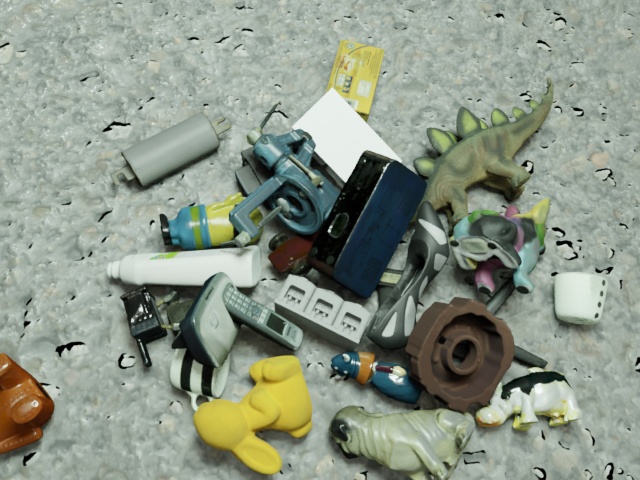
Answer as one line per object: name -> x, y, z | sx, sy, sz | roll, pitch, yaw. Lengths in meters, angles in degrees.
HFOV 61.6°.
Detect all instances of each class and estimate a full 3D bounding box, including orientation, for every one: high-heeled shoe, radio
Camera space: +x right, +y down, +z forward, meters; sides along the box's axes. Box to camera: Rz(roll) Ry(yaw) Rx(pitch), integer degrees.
high-heeled shoe -> 0.136, 0.055, 0.893 | 0.145, 0.086, 0.248 | 2, 80, -26
radio -> 0.080, -0.027, 0.907 | 0.073, 0.131, 0.229 | 25, 87, 42

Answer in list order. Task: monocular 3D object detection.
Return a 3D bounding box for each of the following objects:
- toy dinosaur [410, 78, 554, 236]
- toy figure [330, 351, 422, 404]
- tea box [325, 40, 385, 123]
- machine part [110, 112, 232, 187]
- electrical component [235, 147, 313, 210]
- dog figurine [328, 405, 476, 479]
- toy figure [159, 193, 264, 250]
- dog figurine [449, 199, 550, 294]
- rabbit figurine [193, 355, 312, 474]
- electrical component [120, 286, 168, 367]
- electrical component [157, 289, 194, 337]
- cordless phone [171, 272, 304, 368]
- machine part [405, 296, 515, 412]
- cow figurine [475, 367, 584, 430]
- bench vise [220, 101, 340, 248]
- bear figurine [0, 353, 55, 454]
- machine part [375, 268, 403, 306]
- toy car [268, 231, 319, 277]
toy dinosaur -> 0.310, -0.160, 1.033 | 0.471, 0.105, 0.199 | -31, 73, -14
toy figure -> 0.092, 0.221, 0.884 | 0.155, 0.058, 0.064 | 23, 98, 4
tea box -> 0.067, -0.316, 1.101 | 0.098, 0.068, 0.169 | 16, 67, 2
machine part -> -0.280, -0.171, 1.013 | 0.243, 0.079, 0.079 | -31, 73, -14
electrical component -> -0.090, -0.126, 1.019 | 0.134, 0.058, 0.115 | -27, 70, -15
dog figurine -> 0.130, 0.294, 0.846 | 0.191, 0.121, 0.172 | 29, 33, 26
toy figure -> -0.191, -0.023, 0.958 | 0.180, 0.082, 0.089 | -11, 80, -13
dog figurine -> 0.330, -0.016, 0.944 | 0.191, 0.108, 0.219 | 52, 50, -20
rabbit figurine -> -0.105, 0.269, 0.823 | 0.173, 0.122, 0.162 | -12, 91, -30
electrical component -> -0.284, 0.143, 0.884 | 0.048, 0.074, 0.119 | -23, 67, -11
electrical component -> -0.227, 0.125, 0.894 | 0.078, 0.045, 0.102 | -13, 40, -16
cordless phone -> -0.118, 0.145, 0.828 | 0.184, 0.088, 0.147 | 29, 31, -7
machine part -> 0.220, 0.178, 0.853 | 0.179, 0.056, 0.179 | -1, 92, -21
cow figurine -> 0.332, 0.258, 0.881 | 0.167, 0.068, 0.098 | -1, 62, -8
bench vise -> -0.073, -0.082, 0.900 | 0.223, 0.129, 0.240 | 51, 55, -10
bear figurine -> -0.502, 0.279, 0.787 | 0.196, 0.131, 0.120 | -36, 71, -23
machine part -> 0.127, 0.112, 0.946 | 0.084, 0.039, 0.139 | 8, 65, -10
toy car -> -0.002, -0.003, 0.975 | 0.202, 0.053, 0.089 | -35, 68, -20
